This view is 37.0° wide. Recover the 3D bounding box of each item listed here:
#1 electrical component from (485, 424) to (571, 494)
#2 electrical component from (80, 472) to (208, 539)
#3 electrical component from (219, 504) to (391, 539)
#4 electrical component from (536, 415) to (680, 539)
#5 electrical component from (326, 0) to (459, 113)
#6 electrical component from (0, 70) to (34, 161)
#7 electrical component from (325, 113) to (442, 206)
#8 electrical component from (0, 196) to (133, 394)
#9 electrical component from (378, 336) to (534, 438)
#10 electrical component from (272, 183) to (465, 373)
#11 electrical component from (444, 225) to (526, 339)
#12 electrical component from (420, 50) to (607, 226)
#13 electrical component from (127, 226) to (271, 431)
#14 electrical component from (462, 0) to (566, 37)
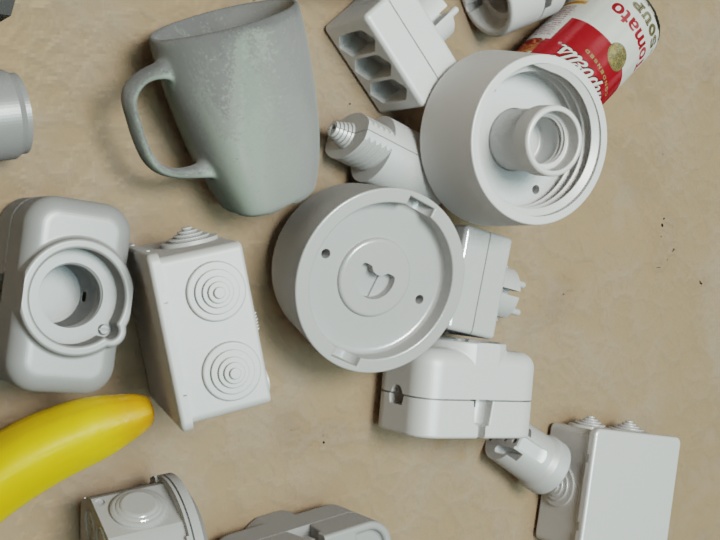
[{"bbox_3d":[0.113,0.124,0.731,0.046,0.040,0.040,36,73,-23],"label":"electrical component"},{"bbox_3d":[-0.112,0.149,0.559,0.051,0.080,0.080,-7,96,-28],"label":"electrical component"},{"bbox_3d":[-0.036,0.173,0.621,0.095,0.059,0.053,-9,97,-33],"label":"electrical component"},{"bbox_3d":[0.176,0.156,0.767,0.100,0.048,0.099,11,86,-33],"label":"electrical component"},{"bbox_3d":[0.032,-0.147,0.660,0.076,0.047,0.065,-46,115,-23],"label":"electrical component"},{"bbox_3d":[-0.191,-0.072,0.517,0.055,0.045,0.045,-13,99,-33],"label":"electrical component"},{"bbox_3d":[0.015,-0.070,0.655,0.081,0.043,0.043,23,79,-32],"label":"electrical component"},{"bbox_3d":[-0.151,0.012,0.539,0.054,0.059,0.095,8,87,-33],"label":"electrical component"},{"bbox_3d":[0.062,0.074,0.685,0.095,0.054,0.059,6,89,-34],"label":"electrical component"},{"bbox_3d":[0.000,0.000,0.633,0.108,0.060,0.108,-7,106,-25],"label":"electrical component"},{"bbox_3d":[0.077,0.011,0.697,0.077,0.047,0.065,15,84,-33],"label":"electrical component"},{"bbox_3d":[0.097,-0.077,0.637,0.108,0.060,0.108,-4,99,-28],"label":"electrical component"},{"bbox_3d":[-0.086,0.027,0.560,0.048,0.100,0.099,-13,99,-20],"label":"electrical component"},{"bbox_3d":[0.099,-0.183,0.700,0.047,0.055,0.055,-31,108,-25],"label":"electrical component"}]
